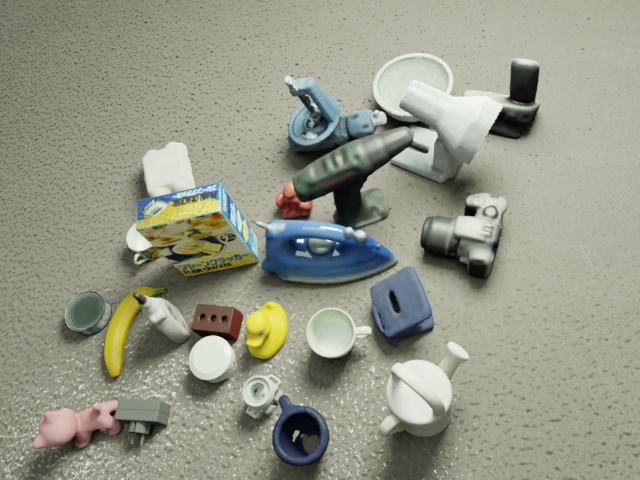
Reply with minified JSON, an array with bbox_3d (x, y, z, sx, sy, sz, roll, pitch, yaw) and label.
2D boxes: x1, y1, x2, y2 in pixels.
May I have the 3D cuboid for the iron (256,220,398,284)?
[{"bbox_3d":[0.010,0.004,1.059,0.257,0.142,0.118,1,64,14],"label":"iron"}]

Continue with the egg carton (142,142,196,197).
[{"bbox_3d":[-0.330,-0.142,1.253,0.107,0.069,0.150,-21,61,2],"label":"egg carton"}]

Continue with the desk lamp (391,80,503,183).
[{"bbox_3d":[0.229,-0.200,1.071,0.202,0.214,0.118,25,72,23],"label":"desk lamp"}]

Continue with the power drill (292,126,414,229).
[{"bbox_3d":[0.071,-0.109,1.064,0.229,0.209,0.075,-20,61,3],"label":"power drill"}]

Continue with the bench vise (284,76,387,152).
[{"bbox_3d":[0.020,-0.262,1.147,0.207,0.220,0.121,-17,61,5],"label":"bench vise"}]

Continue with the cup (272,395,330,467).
[{"bbox_3d":[-0.029,0.314,0.938,0.091,0.095,0.117,-31,61,-3],"label":"cup"}]

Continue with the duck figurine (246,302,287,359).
[{"bbox_3d":[-0.104,0.156,1.040,0.077,0.086,0.104,11,67,18],"label":"duck figurine"}]

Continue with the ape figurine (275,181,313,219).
[{"bbox_3d":[-0.052,-0.085,1.147,0.077,0.092,0.076,34,75,26],"label":"ape figurine"}]

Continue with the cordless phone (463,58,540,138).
[{"bbox_3d":[0.352,-0.294,1.106,0.147,0.185,0.094,13,67,19],"label":"cordless phone"}]

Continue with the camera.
[{"bbox_3d":[0.258,-0.021,1.038,0.136,0.101,0.143,12,67,18],"label":"camera"}]

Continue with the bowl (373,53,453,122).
[{"bbox_3d":[0.198,-0.310,1.213,0.167,0.075,0.167,-5,63,10],"label":"bowl"}]

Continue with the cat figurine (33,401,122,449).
[{"bbox_3d":[-0.435,0.324,1.014,0.128,0.118,0.067,-25,61,0],"label":"cat figurine"}]

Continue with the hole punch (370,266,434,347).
[{"bbox_3d":[0.140,0.115,1.002,0.101,0.091,0.108,-20,61,3],"label":"hole punch"}]

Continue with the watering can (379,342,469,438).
[{"bbox_3d":[0.156,0.230,0.881,0.100,0.194,0.173,19,69,21],"label":"watering can"}]

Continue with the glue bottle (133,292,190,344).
[{"bbox_3d":[-0.295,0.132,1.047,0.037,0.173,0.078,-36,61,-6],"label":"glue bottle"}]
